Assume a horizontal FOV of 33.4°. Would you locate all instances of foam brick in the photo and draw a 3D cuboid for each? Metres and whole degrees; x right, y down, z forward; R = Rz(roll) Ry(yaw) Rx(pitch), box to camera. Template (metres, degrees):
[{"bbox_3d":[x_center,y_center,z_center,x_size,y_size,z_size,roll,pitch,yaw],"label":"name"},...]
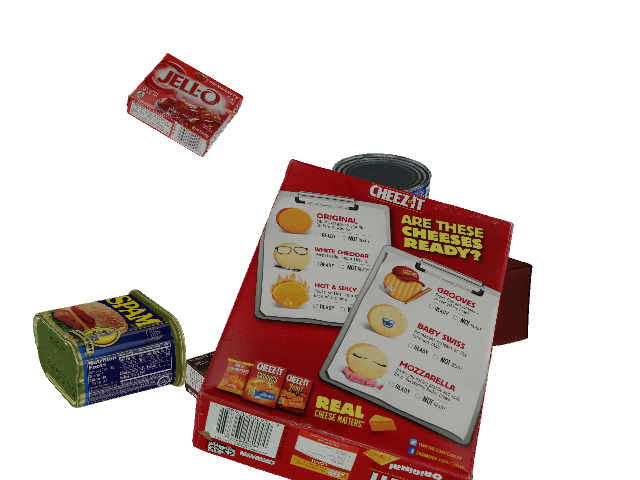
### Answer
[{"bbox_3d":[0.170,0.058,1.046,0.051,0.078,0.053,-11,19,-34],"label":"foam brick"}]

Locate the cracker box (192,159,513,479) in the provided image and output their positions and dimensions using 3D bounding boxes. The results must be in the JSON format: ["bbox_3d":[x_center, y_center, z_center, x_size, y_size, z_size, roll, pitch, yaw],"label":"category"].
[{"bbox_3d":[0.027,0.059,0.691,0.164,0.213,0.072,17,-44,2],"label":"cracker box"}]

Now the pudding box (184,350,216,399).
[{"bbox_3d":[-0.064,0.137,1.052,0.113,0.039,0.090,-17,31,-35],"label":"pudding box"}]

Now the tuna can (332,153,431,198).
[{"bbox_3d":[0.052,-0.045,0.925,0.086,0.034,0.086,1,26,-1],"label":"tuna can"}]

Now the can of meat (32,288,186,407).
[{"bbox_3d":[-0.161,0.081,0.808,0.083,0.057,0.102,-11,21,-30],"label":"can of meat"}]

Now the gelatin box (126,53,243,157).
[{"bbox_3d":[-0.131,-0.132,1.032,0.089,0.073,0.030,31,-38,2],"label":"gelatin box"}]
